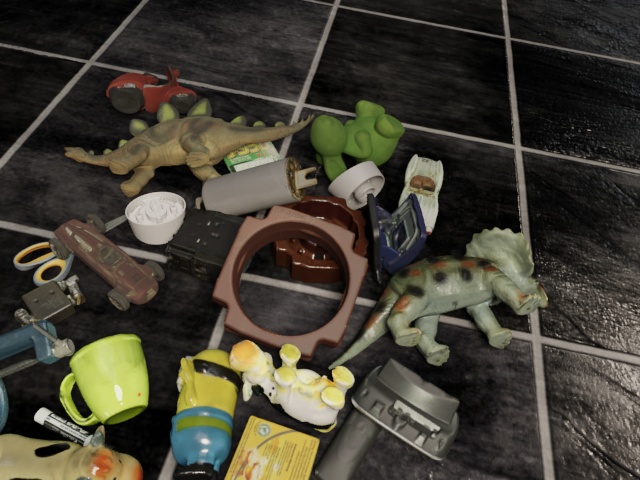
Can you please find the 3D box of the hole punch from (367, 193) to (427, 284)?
[{"bbox_3d":[0.125,-0.011,0.916,0.092,0.115,0.142,-5,48,-3],"label":"hole punch"}]

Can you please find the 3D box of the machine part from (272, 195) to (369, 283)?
[{"bbox_3d":[-0.002,-0.003,0.934,0.179,0.056,0.179,4,50,-5],"label":"machine part"}]

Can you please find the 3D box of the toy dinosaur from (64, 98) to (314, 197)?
[{"bbox_3d":[-0.236,-0.187,1.026,0.472,0.105,0.199,-3,50,-9],"label":"toy dinosaur"}]

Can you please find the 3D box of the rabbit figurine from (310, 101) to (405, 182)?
[{"bbox_3d":[0.047,-0.194,1.040,0.170,0.159,0.121,-1,45,-33],"label":"rabbit figurine"}]

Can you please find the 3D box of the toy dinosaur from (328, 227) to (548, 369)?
[{"bbox_3d":[0.193,0.084,0.853,0.405,0.131,0.192,-8,39,-8],"label":"toy dinosaur"}]

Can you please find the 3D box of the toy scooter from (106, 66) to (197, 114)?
[{"bbox_3d":[-0.356,-0.327,1.152,0.184,0.075,0.135,2,50,-11],"label":"toy scooter"}]

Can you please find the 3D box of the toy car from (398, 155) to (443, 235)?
[{"bbox_3d":[0.192,-0.087,1.031,0.074,0.056,0.202,15,49,5],"label":"toy car"}]

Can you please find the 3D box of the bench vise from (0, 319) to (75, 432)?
[{"bbox_3d":[-0.435,0.157,0.683,0.241,0.128,0.224,-22,62,-3],"label":"bench vise"}]

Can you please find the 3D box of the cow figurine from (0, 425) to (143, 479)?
[{"bbox_3d":[-0.301,0.264,0.618,0.195,0.127,0.085,6,52,1],"label":"cow figurine"}]

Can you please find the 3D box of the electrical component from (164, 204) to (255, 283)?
[{"bbox_3d":[-0.176,0.009,0.899,0.134,0.058,0.115,15,51,6],"label":"electrical component"}]

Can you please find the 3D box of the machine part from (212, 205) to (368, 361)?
[{"bbox_3d":[-0.043,0.065,0.808,0.202,0.087,0.201,19,73,5],"label":"machine part"}]

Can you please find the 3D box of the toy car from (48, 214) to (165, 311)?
[{"bbox_3d":[-0.340,0.029,0.853,0.202,0.053,0.089,37,56,13],"label":"toy car"}]

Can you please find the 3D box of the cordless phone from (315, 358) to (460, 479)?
[{"bbox_3d":[0.091,0.267,0.714,0.147,0.088,0.184,31,64,16],"label":"cordless phone"}]

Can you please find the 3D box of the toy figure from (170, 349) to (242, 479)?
[{"bbox_3d":[-0.148,0.228,0.701,0.089,0.082,0.180,11,41,-20],"label":"toy figure"}]

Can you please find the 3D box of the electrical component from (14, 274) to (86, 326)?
[{"bbox_3d":[-0.402,0.094,0.803,0.102,0.045,0.078,-27,59,-27],"label":"electrical component"}]

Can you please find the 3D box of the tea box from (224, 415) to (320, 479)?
[{"bbox_3d":[-0.071,0.312,0.645,0.098,0.068,0.170,18,49,7],"label":"tea box"}]

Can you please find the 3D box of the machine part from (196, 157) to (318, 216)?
[{"bbox_3d":[-0.115,-0.088,0.930,0.243,0.079,0.079,-11,44,24],"label":"machine part"}]

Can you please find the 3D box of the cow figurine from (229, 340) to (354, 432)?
[{"bbox_3d":[-0.047,0.197,0.726,0.167,0.098,0.068,22,35,5],"label":"cow figurine"}]
